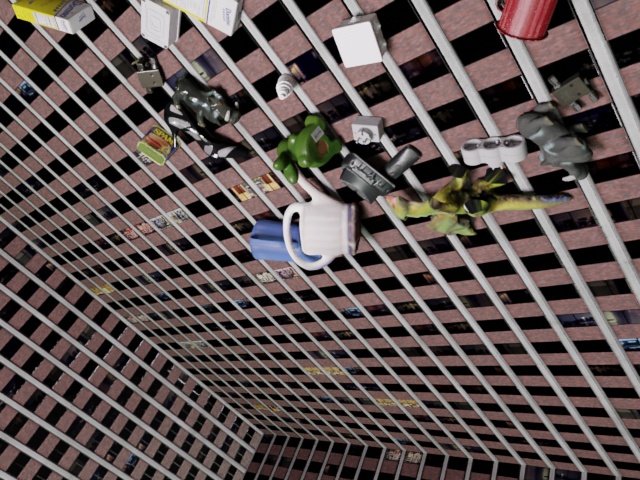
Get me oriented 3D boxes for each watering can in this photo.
[{"bbox_3d":[0.004,-0.073,1.460,0.224,0.105,0.342,0,109,5],"label":"watering can"}]

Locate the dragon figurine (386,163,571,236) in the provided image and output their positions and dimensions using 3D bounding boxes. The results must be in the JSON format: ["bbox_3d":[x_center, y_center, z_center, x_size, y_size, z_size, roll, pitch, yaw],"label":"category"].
[{"bbox_3d":[0.370,-0.074,1.278,0.410,0.124,0.238,9,159,4],"label":"dragon figurine"}]
